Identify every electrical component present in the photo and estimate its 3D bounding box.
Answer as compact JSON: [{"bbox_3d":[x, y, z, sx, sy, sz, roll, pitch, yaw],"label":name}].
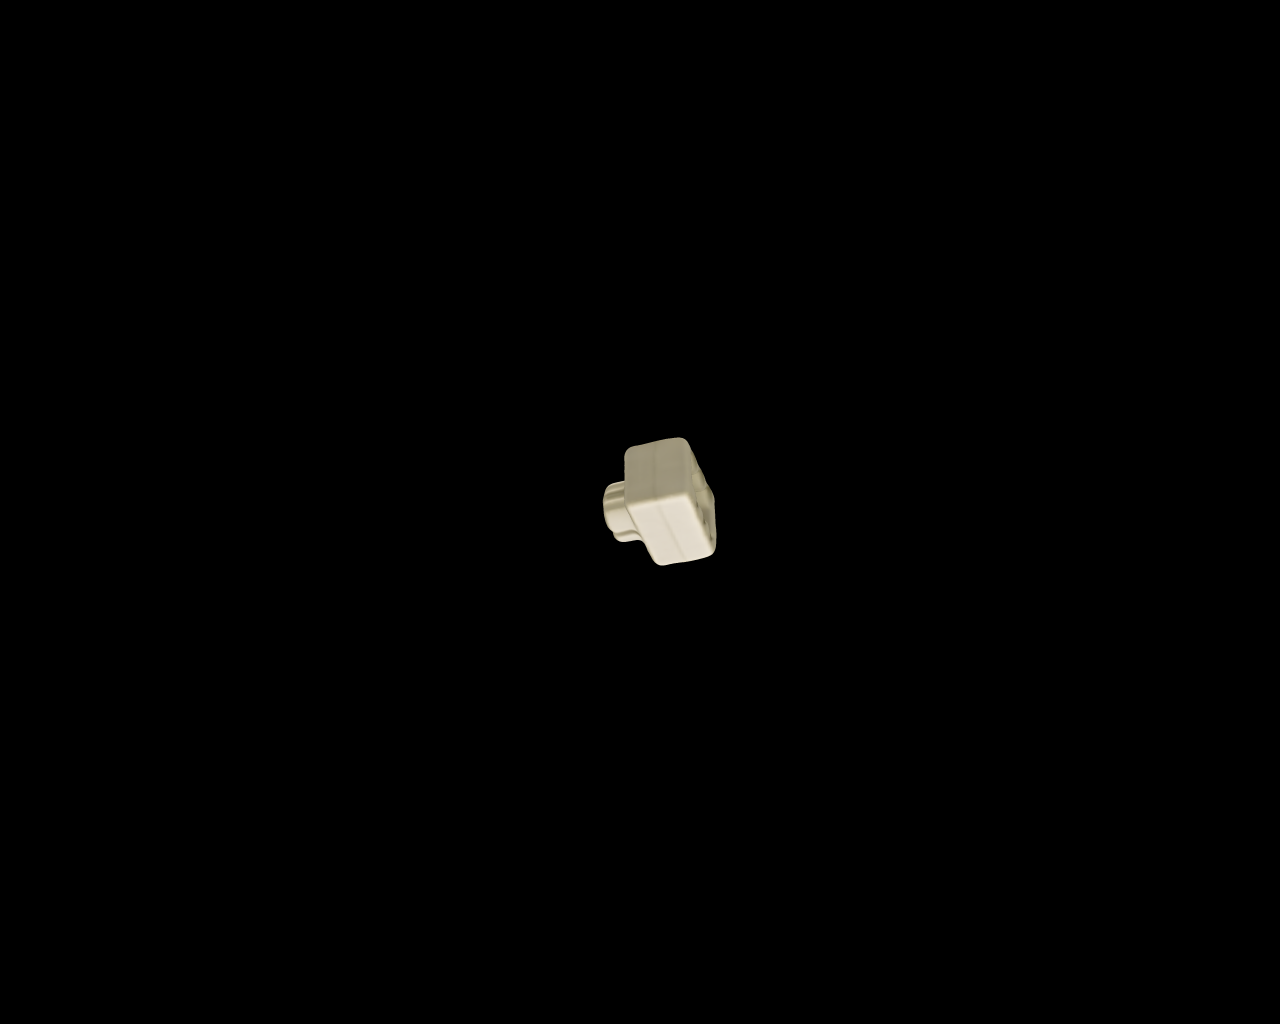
[{"bbox_3d":[0.001,-0.003,0.650,0.077,0.047,0.065,-11,-39,14],"label":"electrical component"}]
